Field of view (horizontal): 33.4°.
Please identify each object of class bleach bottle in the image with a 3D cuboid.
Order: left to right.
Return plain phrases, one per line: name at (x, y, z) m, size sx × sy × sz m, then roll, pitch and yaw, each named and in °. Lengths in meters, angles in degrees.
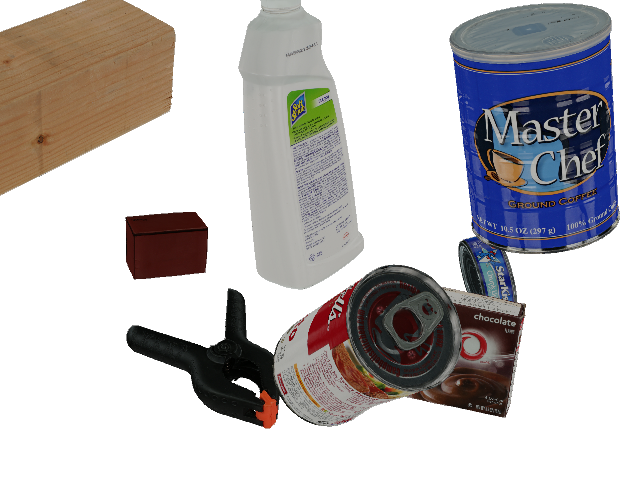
bleach bottle at (-0.018, -0.090, 0.876) m, size 0.068 × 0.251 × 0.102 m, roll 17°, pitch 36°, yaw 34°

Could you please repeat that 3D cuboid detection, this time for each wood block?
wood block at (-0.228, -0.129, 0.912) m, size 0.090 × 0.091 × 0.205 m, roll 31°, pitch 42°, yaw 24°

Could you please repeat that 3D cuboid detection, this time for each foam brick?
foam brick at (-0.161, 0.004, 1.112) m, size 0.078 × 0.051 × 0.053 m, roll -5°, pitch 23°, yaw -18°

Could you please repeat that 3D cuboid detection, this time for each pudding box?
pudding box at (0.104, 0.086, 0.864) m, size 0.113 × 0.090 × 0.039 m, roll 10°, pitch 22°, yaw 12°

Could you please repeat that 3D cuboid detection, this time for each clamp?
clamp at (-0.082, 0.103, 0.964) m, size 0.120 × 0.039 × 0.172 m, roll -33°, pitch 49°, yaw -30°

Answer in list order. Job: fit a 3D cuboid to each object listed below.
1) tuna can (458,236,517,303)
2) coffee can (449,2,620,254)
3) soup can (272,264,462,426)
tuna can at (0.168, 0.036, 1.082) m, size 0.033 × 0.086 × 0.086 m, roll -15°, pitch 1°, yaw -4°
coffee can at (0.145, -0.076, 0.717) m, size 0.103 × 0.140 × 0.103 m, roll -9°, pitch 26°, yaw 4°
soup can at (0.023, 0.061, 0.592) m, size 0.068 × 0.068 × 0.102 m, roll 0°, pitch -20°, yaw -27°
